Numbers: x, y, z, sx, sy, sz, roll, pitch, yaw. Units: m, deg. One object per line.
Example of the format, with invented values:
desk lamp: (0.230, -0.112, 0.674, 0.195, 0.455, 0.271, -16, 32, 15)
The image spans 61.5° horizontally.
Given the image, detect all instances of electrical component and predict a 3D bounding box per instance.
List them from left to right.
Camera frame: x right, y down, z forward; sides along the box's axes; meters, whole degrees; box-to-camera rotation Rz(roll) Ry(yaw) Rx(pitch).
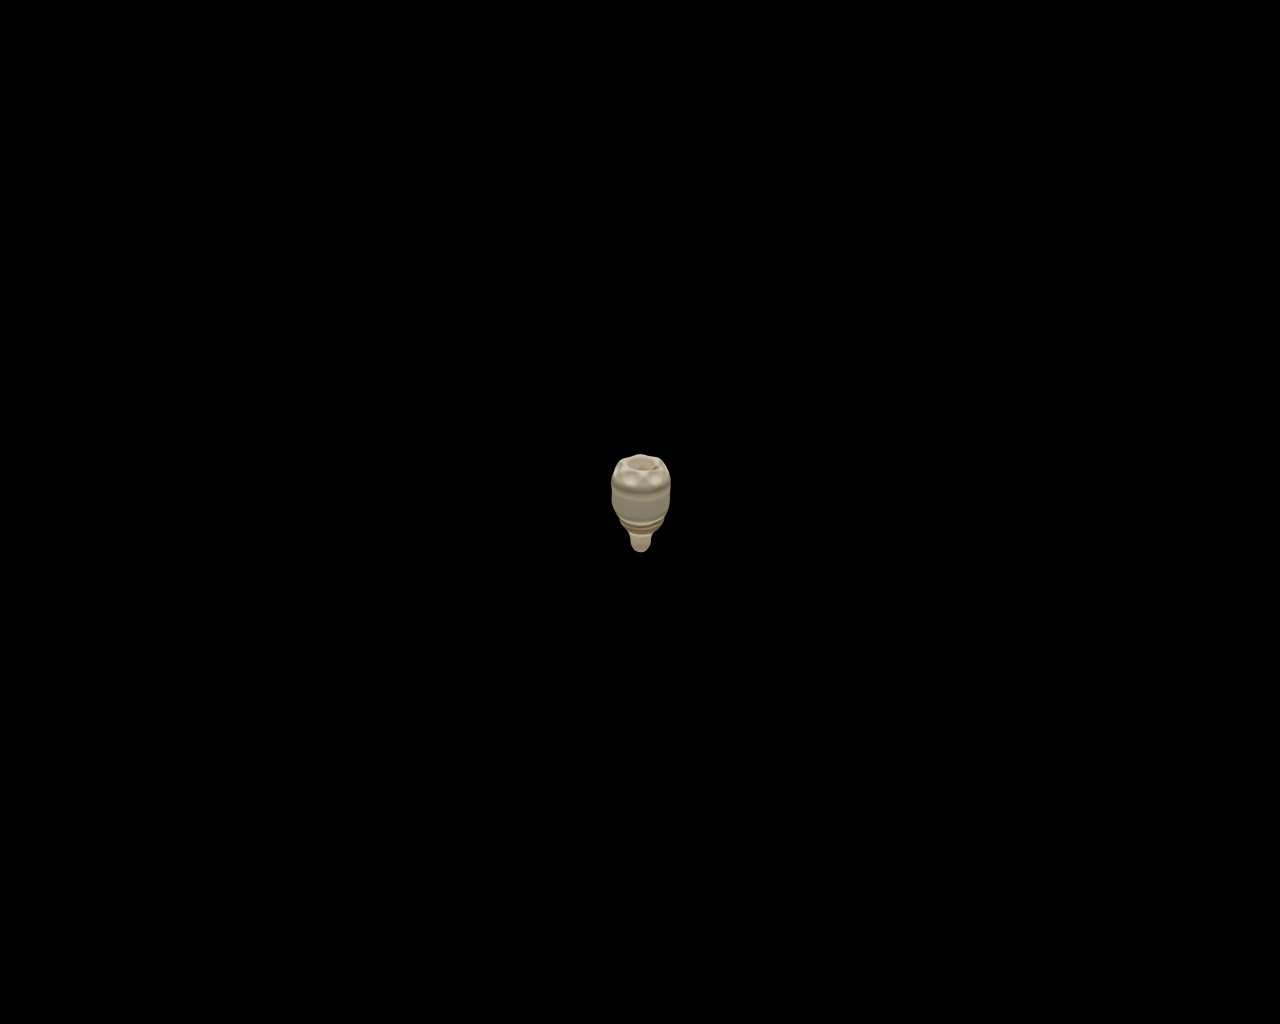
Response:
electrical component: (0.001, -0.003, 0.650, 0.035, 0.061, 0.035, 0, 28, 0)
